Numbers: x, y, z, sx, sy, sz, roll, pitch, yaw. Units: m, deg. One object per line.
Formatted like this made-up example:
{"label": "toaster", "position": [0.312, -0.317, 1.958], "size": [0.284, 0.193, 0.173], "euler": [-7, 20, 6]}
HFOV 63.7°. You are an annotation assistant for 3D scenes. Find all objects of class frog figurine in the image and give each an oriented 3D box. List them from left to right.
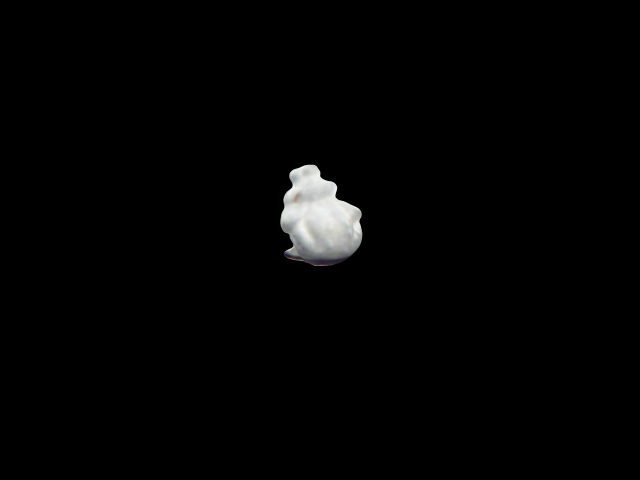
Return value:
{"label": "frog figurine", "position": [0.003, -0.043, 0.850], "size": [0.137, 0.157, 0.124], "euler": [-2, 15, -7]}
